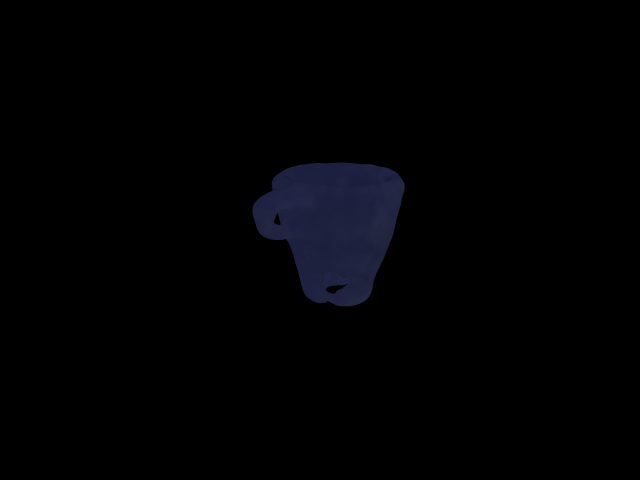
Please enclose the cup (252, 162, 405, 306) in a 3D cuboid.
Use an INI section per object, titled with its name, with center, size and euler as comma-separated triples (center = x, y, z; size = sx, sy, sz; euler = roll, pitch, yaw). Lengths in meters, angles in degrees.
[cup]
center = 0.004, 0.001, 0.400
size = 0.091, 0.095, 0.118
euler = 18, 26, 41
